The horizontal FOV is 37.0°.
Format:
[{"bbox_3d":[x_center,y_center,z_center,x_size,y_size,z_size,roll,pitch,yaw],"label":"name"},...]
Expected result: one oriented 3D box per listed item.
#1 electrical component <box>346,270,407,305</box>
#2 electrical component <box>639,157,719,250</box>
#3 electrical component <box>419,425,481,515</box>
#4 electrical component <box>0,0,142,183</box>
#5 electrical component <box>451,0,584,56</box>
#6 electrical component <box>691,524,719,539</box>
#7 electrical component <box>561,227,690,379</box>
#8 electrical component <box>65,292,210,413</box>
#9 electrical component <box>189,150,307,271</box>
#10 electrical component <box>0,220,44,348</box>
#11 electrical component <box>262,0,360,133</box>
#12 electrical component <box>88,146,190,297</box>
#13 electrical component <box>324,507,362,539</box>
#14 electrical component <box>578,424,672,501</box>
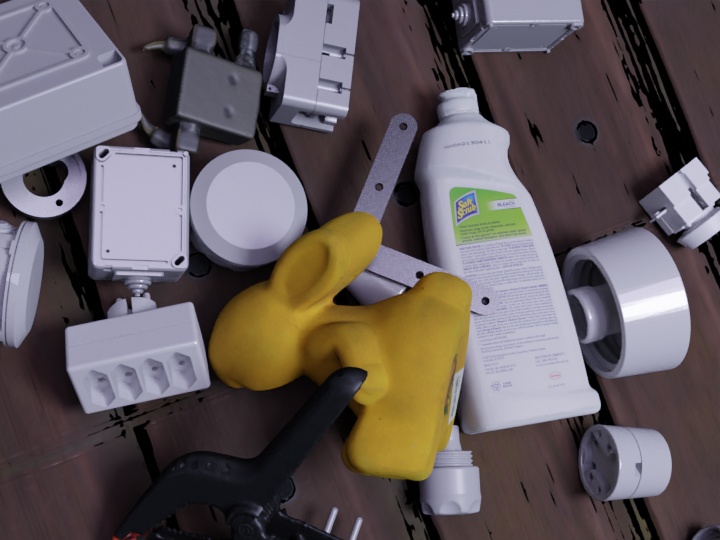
[{"bbox_3d":[0.000,0.000,0.768,0.065,0.044,0.044,37,72,-2],"label":"electrical component"},{"bbox_3d":[0.262,-0.050,0.854,0.066,0.048,0.055,-36,84,-19],"label":"electrical component"},{"bbox_3d":[0.063,0.141,0.760,0.043,0.043,0.062,1,78,-17],"label":"electrical component"},{"bbox_3d":[-0.214,-0.122,0.690,0.109,0.056,0.108,-26,52,-19],"label":"electrical component"},{"bbox_3d":[0.114,-0.205,0.828,0.096,0.062,0.061,-5,82,-18],"label":"electrical component"},{"bbox_3d":[0.281,0.222,0.811,0.055,0.048,0.066,30,73,-18],"label":"electrical component"},{"bbox_3d":[0.185,0.027,0.786,0.060,0.108,0.108,-13,84,-12],"label":"electrical component"},{"bbox_3d":[-0.147,0.044,0.709,0.083,0.047,0.075,-12,46,-6],"label":"electrical component"},{"bbox_3d":[-0.080,-0.039,0.745,0.080,0.051,0.080,3,79,-16],"label":"electrical component"},{"bbox_3d":[-0.231,0.007,0.676,0.051,0.080,0.080,8,78,-10],"label":"electrical component"},{"bbox_3d":[-0.038,-0.152,0.778,0.056,0.050,0.089,9,78,-15],"label":"electrical component"},{"bbox_3d":[-0.148,-0.028,0.716,0.062,0.061,0.096,2,80,-16],"label":"electrical component"},{"bbox_3d":[-0.021,0.199,0.721,0.066,0.047,0.076,24,74,-11],"label":"electrical component"},{"bbox_3d":[0.196,0.142,0.795,0.047,0.055,0.055,4,79,-20],"label":"electrical component"}]
